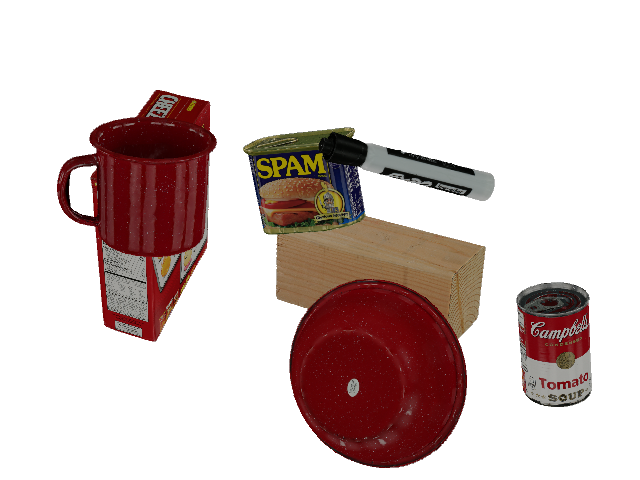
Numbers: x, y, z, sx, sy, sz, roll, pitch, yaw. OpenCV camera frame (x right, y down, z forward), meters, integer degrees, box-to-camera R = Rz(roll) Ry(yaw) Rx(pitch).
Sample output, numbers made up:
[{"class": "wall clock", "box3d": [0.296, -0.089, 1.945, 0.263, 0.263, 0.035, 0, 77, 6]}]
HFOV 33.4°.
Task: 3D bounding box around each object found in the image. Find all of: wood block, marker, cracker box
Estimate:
[{"class": "wood block", "box3d": [0.062, 0.036, 1.154, 0.206, 0.091, 0.090, 16, 28, 26]}, {"class": "marker", "box3d": [0.055, -0.046, 0.672, 0.121, 0.020, 0.020, 13, -5, -23]}, {"class": "cracker box", "box3d": [-0.177, -0.026, 1.137, 0.072, 0.214, 0.164, 14, 44, 9]}]

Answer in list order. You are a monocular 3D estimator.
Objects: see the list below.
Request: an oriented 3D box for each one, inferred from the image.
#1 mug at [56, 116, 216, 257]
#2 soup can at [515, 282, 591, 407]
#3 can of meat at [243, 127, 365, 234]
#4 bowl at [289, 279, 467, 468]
[{"class": "mug", "box3d": [-0.137, -0.038, 0.798, 0.117, 0.081, 0.093, -6, 28, -22]}, {"class": "soup can", "box3d": [0.226, 0.101, 1.032, 0.068, 0.102, 0.068, -7, 22, 3]}, {"class": "can of meat", "box3d": [-0.013, -0.054, 0.986, 0.102, 0.084, 0.057, -3, 17, 24]}, {"class": "bowl", "box3d": [0.036, 0.115, 0.879, 0.162, 0.162, 0.055, 0, 4, 25]}]
